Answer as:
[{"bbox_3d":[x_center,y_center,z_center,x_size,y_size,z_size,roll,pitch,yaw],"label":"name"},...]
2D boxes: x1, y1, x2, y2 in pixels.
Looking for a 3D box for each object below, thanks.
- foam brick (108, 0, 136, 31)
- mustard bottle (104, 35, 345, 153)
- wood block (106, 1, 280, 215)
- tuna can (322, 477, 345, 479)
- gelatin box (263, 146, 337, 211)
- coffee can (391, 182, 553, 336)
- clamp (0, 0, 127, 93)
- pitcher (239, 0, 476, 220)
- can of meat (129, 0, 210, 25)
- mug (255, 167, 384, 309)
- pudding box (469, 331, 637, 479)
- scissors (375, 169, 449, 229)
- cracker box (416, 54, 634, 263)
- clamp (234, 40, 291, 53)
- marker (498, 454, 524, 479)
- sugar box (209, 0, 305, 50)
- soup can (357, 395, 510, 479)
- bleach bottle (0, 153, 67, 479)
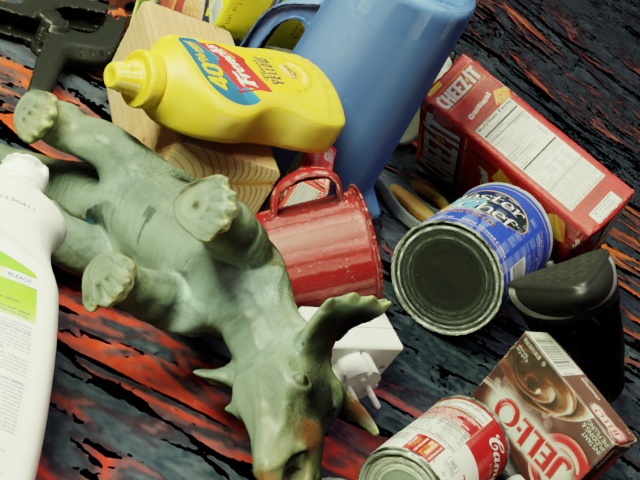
[{"bbox_3d":[-0.167,-0.233,1.064,0.078,0.053,0.051,19,33,-22],"label":"foam brick"},{"bbox_3d":[-0.075,-0.111,0.792,0.191,0.058,0.096,0,45,-44],"label":"mustard bottle"},{"bbox_3d":[-0.112,-0.099,0.888,0.090,0.090,0.206,16,35,-30],"label":"wood block"},{"bbox_3d":[0.013,0.190,0.651,0.086,0.034,0.086,24,32,-16],"label":"tuna can"},{"bbox_3d":[-0.021,-0.032,0.879,0.030,0.089,0.073,28,31,-11],"label":"gelatin box"},{"bbox_3d":[0.138,0.014,0.952,0.103,0.103,0.140,41,31,12],"label":"coffee can"},{"bbox_3d":[-0.235,-0.173,0.928,0.165,0.036,0.209,45,32,18],"label":"clamp"},{"bbox_3d":[0.021,-0.142,0.922,0.149,0.243,0.145,10,43,-28],"label":"pitcher"},{"bbox_3d":[-0.131,-0.206,1.012,0.083,0.102,0.057,14,7,-26],"label":"can of meat"},{"bbox_3d":[-0.005,0.001,0.801,0.081,0.117,0.093,-13,31,-8],"label":"mug"},{"bbox_3d":[0.174,0.140,0.820,0.039,0.090,0.113,5,40,-42],"label":"pudding box"},{"bbox_3d":[0.060,-0.074,1.090,0.202,0.016,0.096,47,31,22],"label":"scissors"},{"bbox_3d":[0.195,-0.064,1.070,0.214,0.072,0.164,42,-12,15],"label":"cracker box"},{"bbox_3d":[-0.076,-0.221,1.148,0.171,0.039,0.120,1,38,-38],"label":"clamp"},{"bbox_3d":[0.157,0.203,0.783,0.020,0.020,0.121,8,39,-37],"label":"marker"},{"bbox_3d":[-0.005,-0.214,0.979,0.176,0.093,0.048,8,60,-24],"label":"sugar box"},{"bbox_3d":[0.078,0.155,0.729,0.068,0.069,0.102,44,32,17],"label":"soup can"},{"bbox_3d":[-0.179,0.055,0.566,0.102,0.068,0.250,24,46,-21],"label":"bleach bottle"}]
